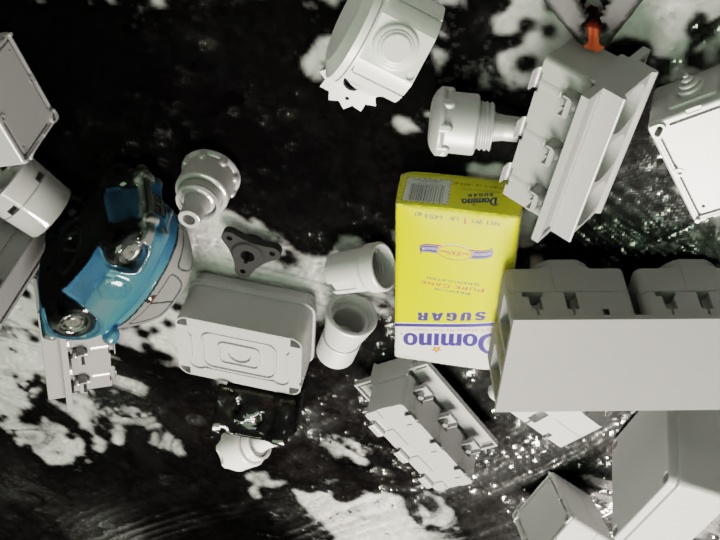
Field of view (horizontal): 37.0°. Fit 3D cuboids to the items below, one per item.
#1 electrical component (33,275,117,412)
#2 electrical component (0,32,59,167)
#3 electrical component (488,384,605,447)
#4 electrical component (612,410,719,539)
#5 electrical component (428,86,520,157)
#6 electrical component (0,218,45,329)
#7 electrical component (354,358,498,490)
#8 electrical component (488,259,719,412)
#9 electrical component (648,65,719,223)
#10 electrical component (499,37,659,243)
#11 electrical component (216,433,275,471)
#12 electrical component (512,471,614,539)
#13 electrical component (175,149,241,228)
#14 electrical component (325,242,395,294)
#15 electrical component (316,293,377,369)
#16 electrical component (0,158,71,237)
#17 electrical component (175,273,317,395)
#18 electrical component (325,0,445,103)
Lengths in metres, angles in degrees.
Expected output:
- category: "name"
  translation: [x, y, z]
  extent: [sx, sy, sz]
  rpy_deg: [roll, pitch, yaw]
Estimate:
- category: "electrical component"
  translation: [-0.257, 0.059, 0.975]
  extent: [0.063, 0.078, 0.121]
  rpy_deg: [-7, 138, -17]
- category: "electrical component"
  translation: [-0.278, -0.120, 0.810]
  extent: [0.061, 0.061, 0.096]
  rpy_deg: [-4, 132, 20]
- category: "electrical component"
  translation: [0.162, 0.099, 0.906]
  extent: [0.089, 0.050, 0.056]
  rpy_deg: [36, 133, -19]
- category: "electrical component"
  translation: [0.260, 0.167, 0.903]
  extent: [0.056, 0.108, 0.108]
  rpy_deg: [18, 136, -5]
- category: "electrical component"
  translation: [0.079, -0.100, 0.739]
  extent: [0.062, 0.048, 0.048]
  rpy_deg: [6, 135, 1]
- category: "electrical component"
  translation: [-0.330, -0.015, 0.897]
  extent: [0.109, 0.108, 0.056]
  rpy_deg: [18, 133, -1]
- category: "electrical component"
  translation: [0.058, 0.139, 0.967]
  extent: [0.079, 0.063, 0.121]
  rpy_deg: [-20, 125, 31]
- category: "electrical component"
  translation: [0.197, 0.050, 0.813]
  extent: [0.186, 0.060, 0.105]
  rpy_deg: [0, 135, -3]
- category: "electrical component"
  translation: [0.230, -0.091, 0.696]
  extent: [0.062, 0.061, 0.096]
  rpy_deg: [-19, 118, 31]
- category: "electrical component"
  translation: [0.141, -0.088, 0.713]
  extent: [0.063, 0.079, 0.121]
  rpy_deg: [35, 140, 21]
- category: "electrical component"
  translation: [-0.108, 0.173, 1.063]
  extent: [0.062, 0.043, 0.043]
  rpy_deg: [-23, 124, 32]
- category: "electrical component"
  translation: [0.191, 0.241, 1.012]
  extent: [0.061, 0.096, 0.061]
  rpy_deg: [33, 104, -16]
- category: "electrical component"
  translation: [-0.121, -0.059, 0.825]
  extent: [0.048, 0.062, 0.048]
  rpy_deg: [8, 135, 8]
- category: "electrical component"
  translation: [0.000, 0.000, 0.864]
  extent: [0.046, 0.040, 0.040]
  rpy_deg: [-9, 131, 32]
- category: "electrical component"
  translation: [-0.014, 0.056, 0.922]
  extent: [0.044, 0.044, 0.065]
  rpy_deg: [20, 141, -3]
- category: "electrical component"
  translation: [-0.269, -0.060, 0.874]
  extent: [0.055, 0.055, 0.047]
  rpy_deg: [-28, 124, 36]
- category: "electrical component"
  translation: [-0.097, 0.054, 0.933]
  extent: [0.113, 0.057, 0.078]
  rpy_deg: [11, 136, 6]
- category: "electrical component"
  translation: [0.014, -0.150, 0.683]
  extent: [0.051, 0.080, 0.080]
  rpy_deg: [24, 136, -15]
